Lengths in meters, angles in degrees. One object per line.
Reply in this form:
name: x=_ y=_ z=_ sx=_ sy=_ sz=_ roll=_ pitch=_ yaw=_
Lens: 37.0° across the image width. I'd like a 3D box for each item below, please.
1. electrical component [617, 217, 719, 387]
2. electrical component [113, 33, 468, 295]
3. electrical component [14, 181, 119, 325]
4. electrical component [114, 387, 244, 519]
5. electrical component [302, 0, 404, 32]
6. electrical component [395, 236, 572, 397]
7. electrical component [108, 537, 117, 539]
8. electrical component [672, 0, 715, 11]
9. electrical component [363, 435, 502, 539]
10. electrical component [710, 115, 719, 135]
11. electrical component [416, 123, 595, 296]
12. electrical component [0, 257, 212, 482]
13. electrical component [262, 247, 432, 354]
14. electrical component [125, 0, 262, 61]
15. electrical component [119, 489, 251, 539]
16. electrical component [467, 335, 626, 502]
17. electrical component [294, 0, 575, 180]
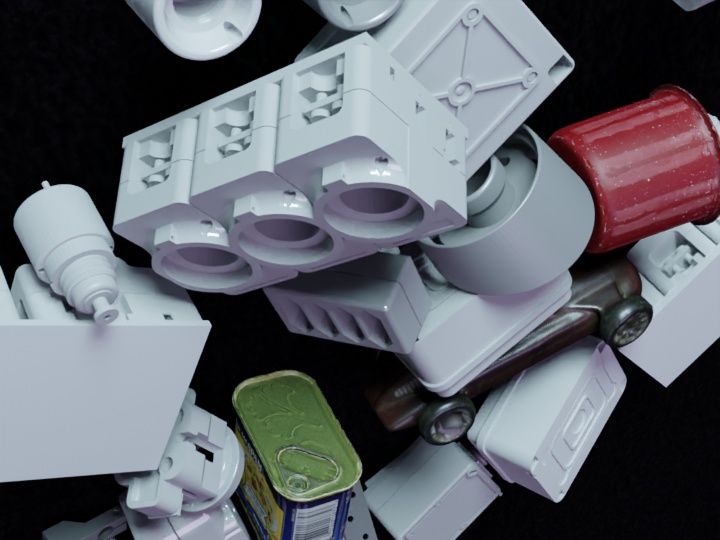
electrical component: x=0.245 y=0.002 z=0.796 sx=0.150 sy=0.061 sz=0.089 roll=-46 pitch=137 yaw=11
electrical component: x=-0.034 y=-0.040 z=0.518 sx=0.150 sy=0.061 sz=0.089 roll=-16 pitch=148 yaw=32
electrical component: x=-0.139 y=-0.006 z=0.527 sx=0.040 sy=0.078 sz=0.040 roll=-26 pitch=152 yaw=-15
electrical component: x=-0.107 y=0.113 z=0.652 sx=0.058 sy=0.078 sz=0.057 roll=-13 pitch=147 yaw=28
electrical component: x=-0.007 y=-0.145 z=0.509 sx=0.055 sy=0.047 sz=0.055 roll=-18 pitch=135 yaw=-19
electrical component: x=0.065 y=0.014 z=0.667 sx=0.113 sy=0.078 sz=0.057 roll=-38 pitch=130 yaw=-5
electrical component: x=-0.164 y=0.227 z=0.725 sx=0.061 sy=0.061 sz=0.096 roll=-38 pitch=138 yaw=2
electrical component: x=0.188 y=-0.184 z=0.581 sx=0.051 sy=0.080 sz=0.080 roll=-25 pitch=137 yaw=-4
electrical component: x=0.057 y=0.164 z=0.821 sx=0.096 sy=0.061 sz=0.061 roll=-45 pitch=138 yaw=-4
electrical component: x=0.227 y=-0.077 z=0.728 sx=0.043 sy=0.043 sz=0.062 roll=-38 pitch=139 yaw=2
electrical component: x=0.077 y=-0.037 z=0.624 sx=0.099 sy=0.099 sz=0.064 roll=-42 pitch=131 yaw=6
electrical component: x=-0.186 y=0.051 z=0.554 sx=0.186 sy=0.060 sz=0.105 roll=2 pitch=125 yaw=-35
electrical component: x=0.000 y=0.000 z=0.630 sx=0.075 sy=0.083 sz=0.047 roll=-64 pitch=147 yaw=-28
electrical component: x=-0.075 y=-0.126 z=0.480 sx=0.055 sy=0.047 sz=0.055 roll=-18 pitch=135 yaw=-19
electrical component: x=-0.111 y=0.173 z=0.717 sx=0.059 sy=0.053 sz=0.095 roll=-29 pitch=137 yaw=-8
electrical component: x=0.137 y=0.101 z=0.788 sx=0.113 sy=0.057 sz=0.078 roll=-56 pitch=140 yaw=-15
electrical component: x=0.040 y=-0.107 z=0.567 sx=0.108 sy=0.056 sz=0.109 roll=-46 pitch=137 yaw=11
